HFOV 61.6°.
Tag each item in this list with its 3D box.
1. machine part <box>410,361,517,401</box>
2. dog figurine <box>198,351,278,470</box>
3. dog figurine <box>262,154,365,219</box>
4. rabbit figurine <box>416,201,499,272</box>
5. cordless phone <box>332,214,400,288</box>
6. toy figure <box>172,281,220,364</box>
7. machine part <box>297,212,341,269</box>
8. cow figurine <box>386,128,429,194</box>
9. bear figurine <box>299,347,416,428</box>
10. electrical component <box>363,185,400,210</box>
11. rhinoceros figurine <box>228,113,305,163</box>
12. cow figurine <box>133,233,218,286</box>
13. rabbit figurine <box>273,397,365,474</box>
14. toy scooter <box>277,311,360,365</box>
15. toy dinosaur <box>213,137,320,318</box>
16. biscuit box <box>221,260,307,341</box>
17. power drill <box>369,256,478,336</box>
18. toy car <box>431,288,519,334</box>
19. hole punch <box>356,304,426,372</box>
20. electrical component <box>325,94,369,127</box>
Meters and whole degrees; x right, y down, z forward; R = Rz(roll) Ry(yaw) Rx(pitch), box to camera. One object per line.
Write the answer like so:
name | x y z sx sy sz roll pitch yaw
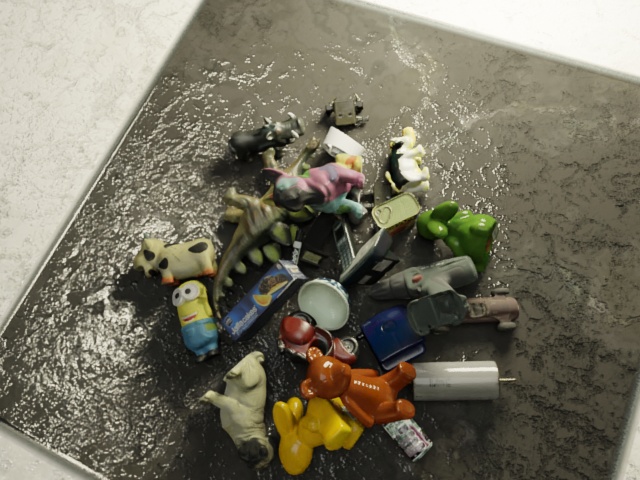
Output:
machine part | 0.268 0.282 1.078 0.243 0.079 0.079 -2 71 6
dog figurine | -0.133 0.349 1.106 0.172 0.121 0.190 -44 86 -6
dog figurine | -0.014 -0.120 1.158 0.219 0.108 0.192 4 34 -3
rabbit figurine | 0.281 -0.015 1.157 0.170 0.159 0.121 16 83 28
cordless phone | 0.086 -0.002 1.176 0.089 0.146 0.184 4 54 -32
toy figure | -0.271 0.177 1.183 0.082 0.089 0.180 -19 78 -13
machine part | -0.002 -0.004 1.202 0.039 0.084 0.138 33 100 51
cow figurine | 0.195 -0.185 1.255 0.098 0.068 0.167 -11 61 3
bear figurine | 0.069 0.269 1.019 0.196 0.132 0.120 34 42 -17
electrical component | 0.147 -0.097 1.257 0.094 0.021 0.063 -3 71 5
rhinoceros figurine | -0.127 -0.252 1.299 0.190 0.112 0.073 -12 68 11
cow figurine | -0.337 0.040 1.236 0.195 0.085 0.127 -10 76 6
rabbit figurine | -0.025 0.381 1.065 0.162 0.122 0.173 41 99 21
toy scooter | -0.020 0.231 1.113 0.184 0.075 0.135 23 53 19
toy dinosaur | -0.129 -0.047 1.230 0.199 0.105 0.471 34 79 15
biscuit box | -0.122 0.131 1.152 0.202 0.062 0.059 -47 70 14
power drill | 0.208 0.111 1.079 0.232 0.207 0.086 -19 99 11
toy car | 0.317 0.150 1.134 0.202 0.053 0.089 -3 73 5
hole punch | 0.152 0.199 1.119 0.142 0.092 0.116 -29 66 0
electrical component | 0.065 -0.322 1.337 0.102 0.045 0.078 -12 98 5
